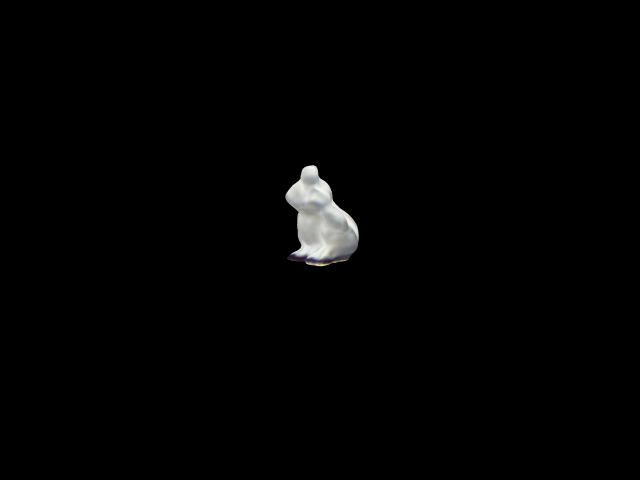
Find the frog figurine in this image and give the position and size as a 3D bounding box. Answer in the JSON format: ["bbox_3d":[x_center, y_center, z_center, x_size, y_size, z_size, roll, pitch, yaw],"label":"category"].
[{"bbox_3d":[0.003,-0.043,0.850,0.123,0.159,0.138,-1,5,-11],"label":"frog figurine"}]
